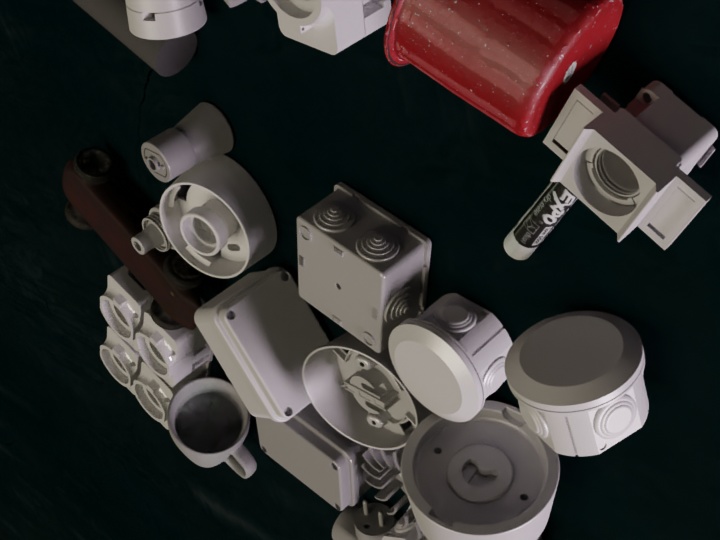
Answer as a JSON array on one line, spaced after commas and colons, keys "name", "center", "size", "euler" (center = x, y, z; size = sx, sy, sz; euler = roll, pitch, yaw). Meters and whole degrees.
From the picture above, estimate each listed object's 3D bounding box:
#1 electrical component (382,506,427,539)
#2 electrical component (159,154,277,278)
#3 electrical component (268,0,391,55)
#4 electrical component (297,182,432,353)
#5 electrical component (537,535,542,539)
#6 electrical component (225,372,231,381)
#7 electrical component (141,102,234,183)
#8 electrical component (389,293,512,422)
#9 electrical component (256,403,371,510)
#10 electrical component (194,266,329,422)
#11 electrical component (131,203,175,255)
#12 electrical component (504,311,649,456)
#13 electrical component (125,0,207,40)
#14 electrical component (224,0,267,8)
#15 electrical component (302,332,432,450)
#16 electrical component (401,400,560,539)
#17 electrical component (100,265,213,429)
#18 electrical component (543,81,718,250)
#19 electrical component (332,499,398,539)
[{"name": "electrical component", "center": [0.062, 0.239, 0.921], "size": [0.080, 0.051, 0.080], "euler": [33, 144, 29]}, {"name": "electrical component", "center": [-0.114, -0.044, 0.881], "size": [0.099, 0.064, 0.099], "euler": [20, 132, 24]}, {"name": "electrical component", "center": [-0.021, -0.175, 0.613], "size": [0.050, 0.056, 0.089], "euler": [29, 141, 34]}, {"name": "electrical component", "center": [0.000, 0.000, 0.767], "size": [0.100, 0.048, 0.099], "euler": [35, 144, 27]}, {"name": "electrical component", "center": [0.116, 0.209, 0.825], "size": [0.043, 0.043, 0.081], "euler": [38, 138, 23]}, {"name": "electrical component", "center": [-0.091, 0.076, 0.949], "size": [0.043, 0.062, 0.043], "euler": [33, 144, 29]}, {"name": "electrical component", "center": [-0.136, -0.096, 0.833], "size": [0.044, 0.065, 0.044], "euler": [33, 144, 29]}, {"name": "electrical component", "center": [0.063, 0.060, 0.741], "size": [0.080, 0.051, 0.080], "euler": [33, 144, 29]}, {"name": "electrical component", "center": [-0.035, 0.149, 0.954], "size": [0.113, 0.057, 0.078], "euler": [32, 143, 31]}, {"name": "electrical component", "center": [-0.074, 0.062, 0.898], "size": [0.057, 0.078, 0.113], "euler": [-7, 116, 58]}, {"name": "electrical component", "center": [-0.171, -0.036, 0.942], "size": [0.043, 0.062, 0.043], "euler": [33, 143, 29]}, {"name": "electrical component", "center": [0.129, 0.066, 0.634], "size": [0.080, 0.080, 0.051], "euler": [18, 140, 43]}, {"name": "electrical component", "center": [-0.138, -0.194, 0.751], "size": [0.055, 0.055, 0.047], "euler": [27, 137, 36]}, {"name": "electrical component", "center": [-0.085, -0.203, 0.681], "size": [0.081, 0.043, 0.043], "euler": [51, 149, 4]}, {"name": "electrical component", "center": [0.012, 0.088, 0.822], "size": [0.099, 0.064, 0.099], "euler": [34, 142, 31]}, {"name": "electrical component", "center": [0.085, 0.152, 0.756], "size": [0.108, 0.108, 0.060], "euler": [32, 149, 31]}, {"name": "electrical component", "center": [-0.211, 0.078, 1.111], "size": [0.105, 0.060, 0.186], "euler": [42, 147, 16]}, {"name": "electrical component", "center": [0.135, -0.055, 0.520], "size": [0.081, 0.064, 0.042], "euler": [45, 149, 13]}, {"name": "electrical component", "center": [0.015, 0.241, 0.992], "size": [0.077, 0.044, 0.079], "euler": [29, 142, 33]}]
